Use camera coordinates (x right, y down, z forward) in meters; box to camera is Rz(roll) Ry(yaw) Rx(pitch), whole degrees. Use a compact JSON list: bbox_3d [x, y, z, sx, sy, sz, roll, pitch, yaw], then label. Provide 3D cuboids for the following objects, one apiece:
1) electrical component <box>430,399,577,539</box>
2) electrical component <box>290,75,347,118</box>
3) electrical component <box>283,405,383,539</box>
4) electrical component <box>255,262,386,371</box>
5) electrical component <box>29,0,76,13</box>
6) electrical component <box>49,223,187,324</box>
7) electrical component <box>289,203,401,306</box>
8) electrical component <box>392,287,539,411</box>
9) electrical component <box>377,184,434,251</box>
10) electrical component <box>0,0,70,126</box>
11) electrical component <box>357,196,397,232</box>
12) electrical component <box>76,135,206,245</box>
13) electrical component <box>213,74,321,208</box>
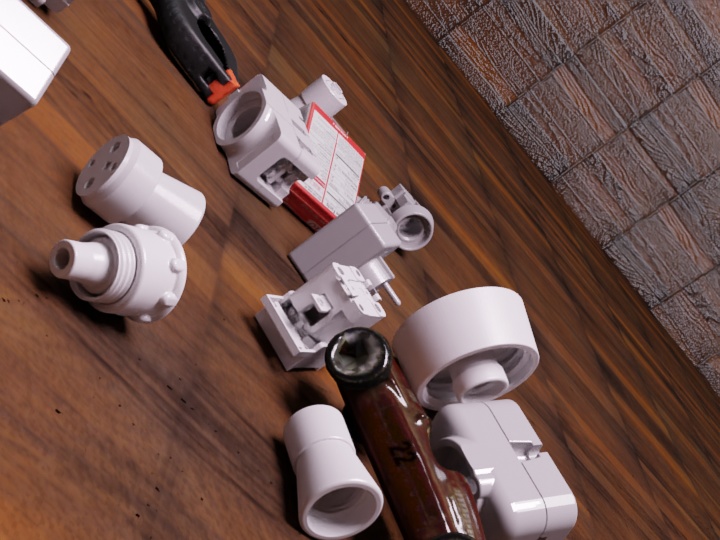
[{"bbox_3d":[0.078,0.128,0.652,0.059,0.053,0.095,-1,43,-30],"label":"electrical component"},{"bbox_3d":[-0.045,-0.145,0.972,0.044,0.065,0.044,48,17,-19],"label":"electrical component"},{"bbox_3d":[-0.018,0.103,0.568,0.044,0.044,0.065,41,15,-37],"label":"electrical component"},{"bbox_3d":[-0.022,0.029,0.671,0.042,0.064,0.081,59,16,15],"label":"electrical component"},{"bbox_3d":[-0.211,-0.224,0.661,0.121,0.079,0.063,43,40,-32],"label":"electrical component"},{"bbox_3d":[-0.116,-0.001,0.502,0.062,0.048,0.048,14,42,-56],"label":"electrical component"},{"bbox_3d":[0.000,0.000,0.791,0.076,0.066,0.047,56,16,7],"label":"electrical component"},{"bbox_3d":[0.084,0.068,0.822,0.108,0.108,0.060,33,32,-52],"label":"electrical component"},{"bbox_3d":[0.046,-0.049,1.069,0.066,0.048,0.055,45,10,-28],"label":"electrical component"},{"bbox_3d":[-0.175,-0.076,0.465,0.047,0.066,0.076,44,47,-31],"label":"electrical component"},{"bbox_3d":[0.003,-0.050,0.967,0.061,0.035,0.035,48,16,-9],"label":"electrical component"},{"bbox_3d":[-0.117,-0.039,0.576,0.055,0.045,0.045,42,19,-34],"label":"electrical component"},{"bbox_3d":[-0.074,-0.102,0.824,0.056,0.050,0.089,40,20,-40],"label":"electrical component"}]
